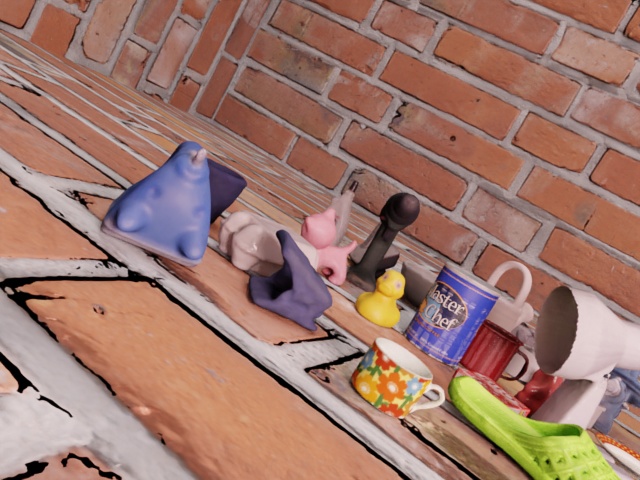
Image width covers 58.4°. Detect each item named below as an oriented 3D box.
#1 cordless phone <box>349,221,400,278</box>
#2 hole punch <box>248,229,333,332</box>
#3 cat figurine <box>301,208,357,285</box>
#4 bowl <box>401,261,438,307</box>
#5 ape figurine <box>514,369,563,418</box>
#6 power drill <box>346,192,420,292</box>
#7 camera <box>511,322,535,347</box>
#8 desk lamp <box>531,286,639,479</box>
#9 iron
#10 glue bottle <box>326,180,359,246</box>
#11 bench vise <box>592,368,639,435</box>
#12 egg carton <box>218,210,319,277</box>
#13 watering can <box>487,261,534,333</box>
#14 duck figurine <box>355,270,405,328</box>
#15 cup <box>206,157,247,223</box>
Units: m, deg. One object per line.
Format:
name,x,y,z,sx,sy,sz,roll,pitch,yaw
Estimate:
cordless phone,0.149,-0.007,1.324,0.094,0.185,0.147,27,8,-15
hole punch,-0.028,0.048,0.723,0.101,0.091,0.108,27,9,-16
cat figurine,0.009,0.004,1.023,0.128,0.117,0.067,25,9,-27
bowl,0.242,0.118,1.272,0.167,0.074,0.167,29,8,-4
ape figurine,0.342,0.228,0.882,0.078,0.092,0.076,23,10,-36
power drill,0.130,-0.002,1.146,0.075,0.208,0.229,29,8,-1
camera,0.439,0.211,1.285,0.137,0.101,0.142,23,10,-38
desk lamp,0.368,0.190,0.775,0.203,0.213,0.118,28,8,-5
iron,-0.184,-0.068,0.717,0.119,0.141,0.257,26,9,-22
glue bottle,0.046,-0.067,1.382,0.078,0.173,0.037,33,9,23
bench vise,0.577,0.256,1.063,0.121,0.219,0.208,31,8,16
egg carton,-0.075,0.013,0.849,0.151,0.069,0.107,22,11,-41
watering can,0.354,0.133,1.142,0.100,0.194,0.174,35,10,36
duck figurine,0.110,0.091,0.949,0.077,0.086,0.105,32,9,18
cup,-0.190,-0.084,0.958,0.117,0.095,0.092,34,10,33
